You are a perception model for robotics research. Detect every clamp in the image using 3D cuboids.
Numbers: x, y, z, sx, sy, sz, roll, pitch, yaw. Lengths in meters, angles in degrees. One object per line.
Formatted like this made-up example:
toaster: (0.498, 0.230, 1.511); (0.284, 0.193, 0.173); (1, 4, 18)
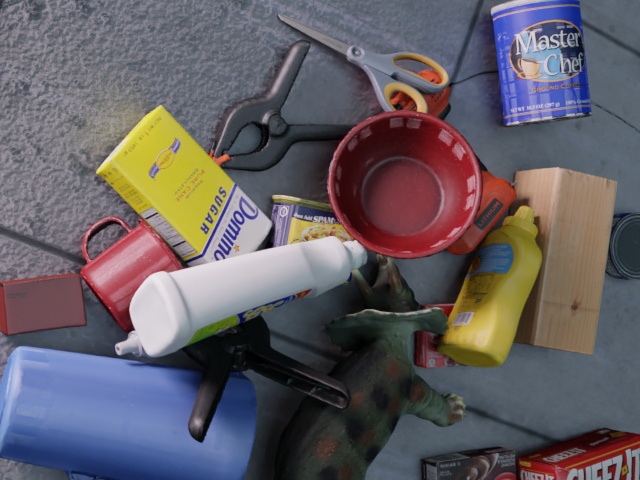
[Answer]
clamp: (-0.042, -0.121, 1.159); (0.171, 0.039, 0.120); (-43, 102, -10)
clamp: (-0.073, 0.115, 1.064); (0.164, 0.210, 0.036); (-4, 125, -22)

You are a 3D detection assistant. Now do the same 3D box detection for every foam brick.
foam brick: (-0.276, 0.063, 1.055); (0.078, 0.051, 0.053); (-6, 92, -23)

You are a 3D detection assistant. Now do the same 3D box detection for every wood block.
wood block: (0.277, 0.025, 1.264); (0.090, 0.090, 0.206); (11, 86, -23)

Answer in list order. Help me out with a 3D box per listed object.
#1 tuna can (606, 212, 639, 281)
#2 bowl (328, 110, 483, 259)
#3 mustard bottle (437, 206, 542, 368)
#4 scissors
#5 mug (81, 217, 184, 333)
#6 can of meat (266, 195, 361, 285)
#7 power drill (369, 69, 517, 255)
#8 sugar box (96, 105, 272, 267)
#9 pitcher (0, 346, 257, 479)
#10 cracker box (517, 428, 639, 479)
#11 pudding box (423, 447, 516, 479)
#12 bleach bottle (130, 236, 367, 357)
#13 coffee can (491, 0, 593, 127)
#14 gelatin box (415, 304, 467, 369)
tuna can: (0.390, 0.008, 1.341); (0.086, 0.034, 0.086); (0, 91, -22)
bowl: (0.089, -0.053, 1.131); (0.162, 0.055, 0.162); (0, 77, 0)
mustard bottle: (0.201, 0.047, 1.201); (0.058, 0.096, 0.191); (31, 71, -20)
scissors: (0.044, -0.185, 1.172); (0.201, 0.016, 0.096); (13, 68, -8)
mug: (-0.193, 0.030, 1.075); (0.081, 0.093, 0.117); (-38, 85, -13)
can of meat: (-0.008, 0.001, 1.164); (0.102, 0.058, 0.084); (11, 88, -22)
power drill: (0.122, -0.073, 1.216); (0.184, 0.057, 0.187); (-47, 106, -16)
sugar box: (-0.137, -0.043, 1.105); (0.176, 0.048, 0.093); (45, 56, -15)
pitcher: (-0.193, 0.189, 1.049); (0.242, 0.149, 0.145); (13, 116, -19)
cracker box: (0.326, 0.350, 1.280); (0.163, 0.072, 0.214); (-9, 94, -35)
pudding box: (0.177, 0.295, 1.250); (0.113, 0.039, 0.090); (-3, 91, -23)
bleach bottle: (-0.056, 0.042, 1.050); (0.250, 0.103, 0.068); (-17, 77, -32)
coffee can: (0.259, -0.208, 1.248); (0.102, 0.103, 0.140); (-9, 94, -22)
gelatin box: (0.155, 0.111, 1.245); (0.089, 0.030, 0.073); (1, 89, -23)
